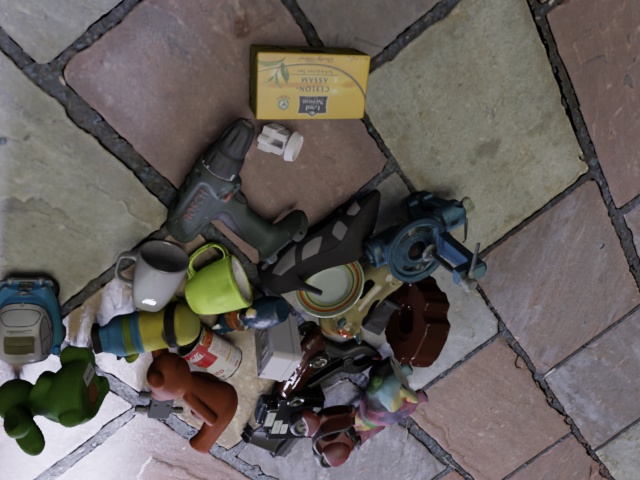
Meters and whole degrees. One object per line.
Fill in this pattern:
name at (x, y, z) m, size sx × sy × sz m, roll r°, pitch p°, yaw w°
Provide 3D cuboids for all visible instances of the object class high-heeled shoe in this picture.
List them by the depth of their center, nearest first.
high-heeled shoe at (-0.002, -0.003, 0.961) m, size 0.249 × 0.145 × 0.086 m, roll -55°, pitch 144°, yaw -18°

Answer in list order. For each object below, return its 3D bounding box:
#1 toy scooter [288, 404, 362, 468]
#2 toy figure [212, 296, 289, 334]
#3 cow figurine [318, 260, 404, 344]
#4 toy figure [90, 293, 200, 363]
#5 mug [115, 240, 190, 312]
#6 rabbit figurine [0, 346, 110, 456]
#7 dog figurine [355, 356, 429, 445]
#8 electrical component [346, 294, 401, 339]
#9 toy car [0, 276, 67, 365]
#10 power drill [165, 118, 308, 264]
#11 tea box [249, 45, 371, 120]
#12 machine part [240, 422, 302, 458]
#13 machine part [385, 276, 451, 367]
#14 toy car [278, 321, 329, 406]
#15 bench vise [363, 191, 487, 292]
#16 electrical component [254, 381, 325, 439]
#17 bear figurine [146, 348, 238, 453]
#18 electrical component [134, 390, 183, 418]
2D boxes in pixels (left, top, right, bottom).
toy scooter at (0.031, 0.393, 1.104) m, size 0.135 × 0.075 × 0.183 m, roll -26°, pitch 122°, yaw 9°
toy figure at (-0.128, 0.137, 0.968) m, size 0.155 × 0.058 × 0.064 m, roll -14°, pitch 132°, yaw 30°
cow figurine at (0.078, 0.105, 0.994) m, size 0.195 × 0.127 × 0.085 m, roll -42°, pitch 118°, yaw 7°
toy figure at (-0.297, 0.158, 0.922) m, size 0.180 × 0.089 × 0.082 m, roll -11°, pitch 126°, yaw -15°
mug at (-0.281, 0.064, 0.881) m, size 0.109 × 0.081 × 0.107 m, roll 12°, pitch 121°, yaw -24°
rabbit figurine at (-0.469, 0.280, 0.915) m, size 0.170 × 0.159 × 0.121 m, roll -8°, pitch 132°, yaw 3°
dog figurine at (0.114, 0.360, 1.158) m, size 0.219 × 0.109 × 0.191 m, roll -42°, pitch 144°, yaw 12°
electrical component at (0.097, 0.150, 1.058) m, size 0.047 × 0.075 × 0.119 m, roll 27°, pitch 103°, yaw -29°
toy car at (-0.464, 0.141, 0.850) m, size 0.109 × 0.103 × 0.161 m, roll 4°, pitch 119°, yaw -22°
power drill at (-0.116, -0.058, 0.848) m, size 0.232 × 0.086 × 0.207 m, roll -42°, pitch 131°, yaw 22°
tea box at (-0.018, -0.235, 0.802) m, size 0.170 × 0.068 × 0.098 m, roll -6°, pitch 120°, yaw -16°
machine part at (-0.110, 0.438, 1.178) m, size 0.138 × 0.039 × 0.084 m, roll 32°, pitch 110°, yaw -32°
machine part at (0.182, 0.153, 1.035) m, size 0.056 × 0.179 × 0.179 m, roll 7°, pitch 116°, yaw -19°
toy car at (-0.039, 0.238, 1.029) m, size 0.053 × 0.089 × 0.202 m, roll 4°, pitch 135°, yaw -24°
bench vise at (0.201, 0.009, 0.905) m, size 0.224 × 0.241 × 0.128 m, roll -16°, pitch 121°, yaw -19°
electrical component at (-0.068, 0.359, 1.134) m, size 0.134 × 0.058 × 0.114 m, roll 10°, pitch 113°, yaw -23°
bear figurine at (-0.254, 0.289, 0.996) m, size 0.195 × 0.120 × 0.132 m, roll 33°, pitch 108°, yaw -29°
electrical component at (-0.311, 0.319, 1.050) m, size 0.094 × 0.021 × 0.063 m, roll 13°, pitch 114°, yaw -24°
